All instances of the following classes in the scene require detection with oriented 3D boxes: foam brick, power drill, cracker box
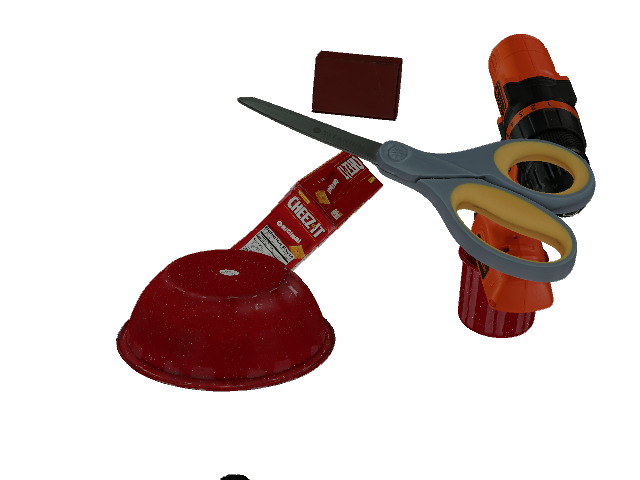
[{"bbox_3d":[0.033,-0.141,0.970,0.078,0.051,0.053,7,17,6],"label":"foam brick"},{"bbox_3d":[0.157,-0.035,0.802,0.057,0.188,0.184,0,43,-2],"label":"power drill"},{"bbox_3d":[-0.044,-0.002,1.255,0.214,0.072,0.164,-42,0,29],"label":"cracker box"}]

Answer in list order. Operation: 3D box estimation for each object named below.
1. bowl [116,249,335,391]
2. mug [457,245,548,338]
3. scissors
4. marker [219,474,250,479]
[{"bbox_3d":[-0.068,0.048,0.781,0.162,0.055,0.162,2,21,-1],"label":"bowl"},{"bbox_3d":[0.186,0.043,1.134,0.093,0.081,0.117,-4,30,-10],"label":"mug"},{"bbox_3d":[0.059,-0.049,0.569,0.202,0.016,0.096,37,58,25],"label":"scissors"},{"bbox_3d":[-0.050,0.131,0.415,0.020,0.020,0.121,0,24,16],"label":"marker"}]
